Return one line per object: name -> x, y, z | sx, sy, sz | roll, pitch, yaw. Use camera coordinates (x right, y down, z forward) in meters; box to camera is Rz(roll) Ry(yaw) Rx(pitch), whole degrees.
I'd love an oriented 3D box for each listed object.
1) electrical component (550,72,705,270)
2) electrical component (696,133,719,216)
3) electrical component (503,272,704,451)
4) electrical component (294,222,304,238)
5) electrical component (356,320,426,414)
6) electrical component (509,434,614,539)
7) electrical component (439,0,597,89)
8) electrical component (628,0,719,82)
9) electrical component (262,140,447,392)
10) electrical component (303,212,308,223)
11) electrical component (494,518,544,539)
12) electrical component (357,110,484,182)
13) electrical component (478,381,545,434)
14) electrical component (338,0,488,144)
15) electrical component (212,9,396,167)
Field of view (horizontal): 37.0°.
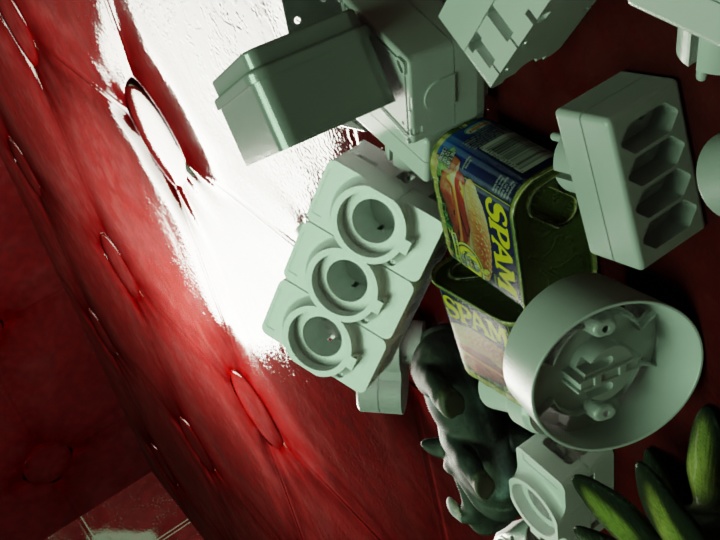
electrical component -> 0.124, -0.054, 0.546 | 0.076, 0.047, 0.083 | 26, 142, 55
electrical component -> 0.177, -0.043, 0.450 | 0.040, 0.040, 0.078 | 62, 159, -9
electrical component -> 0.134, 0.052, 0.608 | 0.064, 0.099, 0.099 | 41, 154, 53
electrical component -> -0.023, -0.025, 0.917 | 0.047, 0.055, 0.055 | 59, 160, 10
electrical component -> 0.035, 0.060, 0.894 | 0.052, 0.074, 0.138 | -71, -20, -58
electrical component -> 0.146, 0.158, 0.779 | 0.050, 0.056, 0.089 | 39, 152, 42
electrical component -> 0.079, -0.140, 0.525 | 0.055, 0.050, 0.089 | 55, 159, 8
electrical component -> 0.146, -0.104, 0.427 | 0.066, 0.047, 0.076 | 41, 153, 40
electrical component -> 0.000, 0.000, 0.754 | 0.089, 0.062, 0.150 | 31, 120, 12
electrical component -> 0.014, -0.030, 0.823 | 0.096, 0.061, 0.062 | 50, 158, 0
electrical component -> 0.154, 0.242, 0.894 | 0.079, 0.044, 0.077 | 55, 159, 8
electrical component -> 0.035, -0.091, 0.702 | 0.083, 0.047, 0.075 | 46, 156, 30
electrical component -> 0.118, 0.087, 0.761 | 0.055, 0.045, 0.045 | 27, 143, 54
electrical component -> 0.031, -0.133, 0.641 | 0.096, 0.061, 0.061 | 52, 160, 38
electrical component -> -0.037, -0.106, 0.639 | 0.057, 0.078, 0.113 | 66, 164, -7
